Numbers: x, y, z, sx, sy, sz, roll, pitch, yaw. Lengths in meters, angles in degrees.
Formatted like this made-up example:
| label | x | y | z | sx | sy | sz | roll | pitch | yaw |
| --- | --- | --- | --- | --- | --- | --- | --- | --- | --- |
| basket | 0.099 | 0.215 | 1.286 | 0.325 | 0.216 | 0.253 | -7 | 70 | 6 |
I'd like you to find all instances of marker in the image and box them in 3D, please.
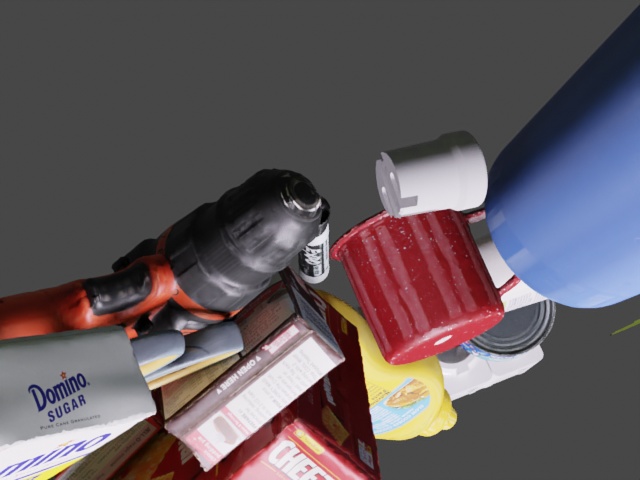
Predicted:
| label | x | y | z | sx | sy | sz | roll | pitch | yaw |
| --- | --- | --- | --- | --- | --- | --- | --- | --- | --- |
| marker | -0.004 | 0.001 | 0.603 | 0.020 | 0.020 | 0.121 | -21 | 165 | -6 |

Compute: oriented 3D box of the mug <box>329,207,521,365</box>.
| label | x | y | z | sx | sy | sz | roll | pitch | yaw |
| --- | --- | --- | --- | --- | --- | --- | --- | --- | --- |
| mug | 0.074 | 0.022 | 0.665 | 0.117 | 0.081 | 0.093 | -24 | 164 | 4 |

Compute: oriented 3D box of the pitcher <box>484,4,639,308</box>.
| label | x | y | z | sx | sy | sz | roll | pitch | yaw |
| --- | --- | --- | --- | --- | --- | --- | --- | --- | --- |
| pitcher | 0.185 | -0.047 | 0.497 | 0.144 | 0.149 | 0.243 | -25 | 170 | -25 |

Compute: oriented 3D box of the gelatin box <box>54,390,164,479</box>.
| label | x | y | z | sx | sy | sz | roll | pitch | yaw |
| --- | --- | --- | --- | --- | --- | --- | --- | --- | --- |
| gelatin box | -0.139 | 0.114 | 0.649 | 0.089 | 0.073 | 0.030 | -46 | 120 | 8 |

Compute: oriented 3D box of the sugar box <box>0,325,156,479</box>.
| label | x | y | z | sx | sy | sz | roll | pitch | yaw |
| --- | --- | --- | --- | --- | --- | --- | --- | --- | --- |
| sugar box | -0.158 | 0.094 | 0.426 | 0.176 | 0.048 | 0.093 | -31 | 165 | 30 |

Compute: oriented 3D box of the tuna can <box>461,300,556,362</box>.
| label | x | y | z | sx | sy | sz | roll | pitch | yaw |
| --- | --- | --- | --- | --- | --- | --- | --- | --- | --- |
| tuna can | 0.146 | 0.055 | 0.870 | 0.086 | 0.086 | 0.034 | -21 | 166 | -8 |

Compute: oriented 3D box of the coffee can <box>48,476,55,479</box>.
| label | x | y | z | sx | sy | sz | roll | pitch | yaw |
| --- | --- | --- | --- | --- | --- | --- | --- | --- | --- |
| coffee can | -0.237 | 0.148 | 0.605 | 0.140 | 0.103 | 0.102 | -30 | 163 | 23 |

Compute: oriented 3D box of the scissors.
| label | x | y | z | sx | sy | sz | roll | pitch | yaw |
| --- | --- | --- | --- | --- | --- | --- | --- | --- | --- |
| scissors | -0.131 | 0.079 | 0.484 | 0.201 | 0.016 | 0.096 | -22 | 168 | 0 |

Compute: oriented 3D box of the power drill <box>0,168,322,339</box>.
| label | x | y | z | sx | sy | sz | roll | pitch | yaw |
| --- | --- | --- | --- | --- | --- | --- | --- | --- | --- |
| power drill | -0.109 | 0.027 | 0.472 | 0.187 | 0.057 | 0.185 | -7 | 158 | -44 |

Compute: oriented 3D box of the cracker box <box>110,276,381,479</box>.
| label | x | y | z | sx | sy | sz | roll | pitch | yaw |
| --- | --- | --- | --- | --- | --- | --- | --- | --- | --- |
| cracker box | -0.070 | 0.138 | 0.629 | 0.214 | 0.072 | 0.164 | -42 | -159 | 16 |

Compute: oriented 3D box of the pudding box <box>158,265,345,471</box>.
| label | x | y | z | sx | sy | sz | roll | pitch | yaw |
| --- | --- | --- | --- | --- | --- | --- | --- | --- | --- |
| pudding box | -0.043 | 0.057 | 0.565 | 0.090 | 0.039 | 0.113 | -40 | -160 | 3 |

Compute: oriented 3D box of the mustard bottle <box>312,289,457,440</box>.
| label | x | y | z | sx | sy | sz | roll | pitch | yaw |
| --- | --- | --- | --- | --- | --- | --- | --- | --- | --- |
| mustard bottle | 0.033 | 0.102 | 0.774 | 0.191 | 0.058 | 0.096 | 29 | 127 | -36 |

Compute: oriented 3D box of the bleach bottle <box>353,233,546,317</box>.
| label | x | y | z | sx | sy | sz | roll | pitch | yaw |
| --- | --- | --- | --- | --- | --- | --- | --- | --- | --- |
| bleach bottle | 0.134 | 0.025 | 0.802 | 0.251 | 0.068 | 0.102 | -20 | 162 | 0 |
